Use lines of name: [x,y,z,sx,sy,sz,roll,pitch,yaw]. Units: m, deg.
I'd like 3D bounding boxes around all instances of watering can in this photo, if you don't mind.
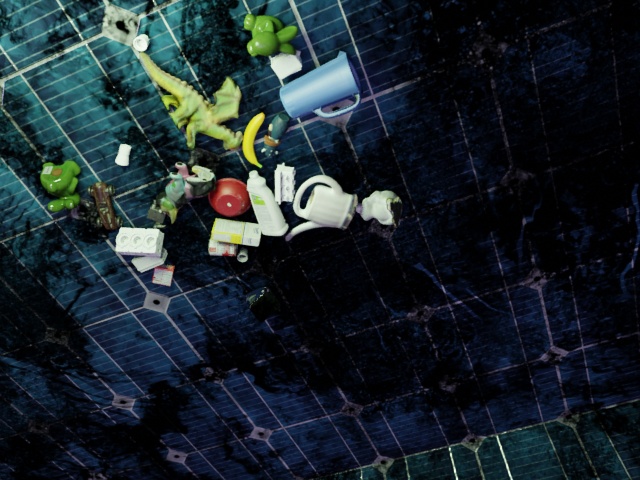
watering can: [0.006,-0.094,1.870,0.224,0.106,0.339,17,134,-8]

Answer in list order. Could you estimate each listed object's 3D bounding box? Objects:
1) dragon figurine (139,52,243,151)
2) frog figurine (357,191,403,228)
dragon figurine: [-0.371,-0.442,1.640,0.243,0.124,0.402,-26,125,-5]
frog figurine: [0.214,-0.115,1.874,0.159,0.125,0.135,5,144,41]
